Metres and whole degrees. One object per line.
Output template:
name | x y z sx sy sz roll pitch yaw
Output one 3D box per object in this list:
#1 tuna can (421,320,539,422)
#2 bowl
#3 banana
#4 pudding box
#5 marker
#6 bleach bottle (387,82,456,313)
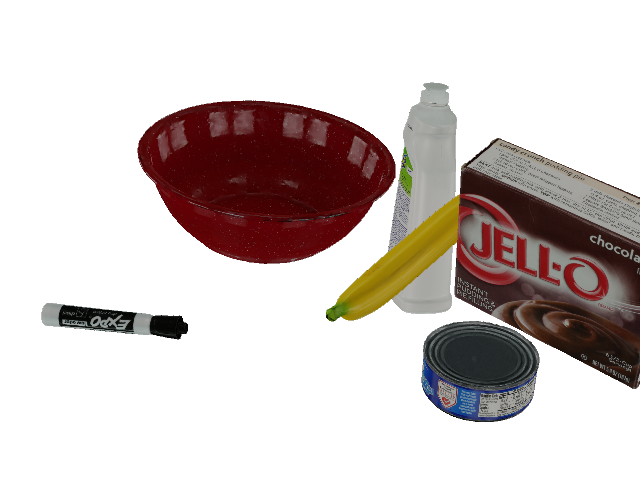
tuna can | 0.118 0.097 0.798 0.086 0.034 0.086 1 29 -1
bowl | -0.035 -0.032 0.678 0.162 0.055 0.162 5 30 -3
banana | 0.086 0.018 1.012 0.197 0.037 0.070 -41 2 -5
pudding box | 0.123 0.010 0.535 0.114 0.090 0.039 26 50 29
marker | -0.165 0.065 0.859 0.121 0.020 0.020 5 1 12
bleach bottle | 0.120 -0.050 1.205 0.068 0.251 0.102 -2 23 -13
